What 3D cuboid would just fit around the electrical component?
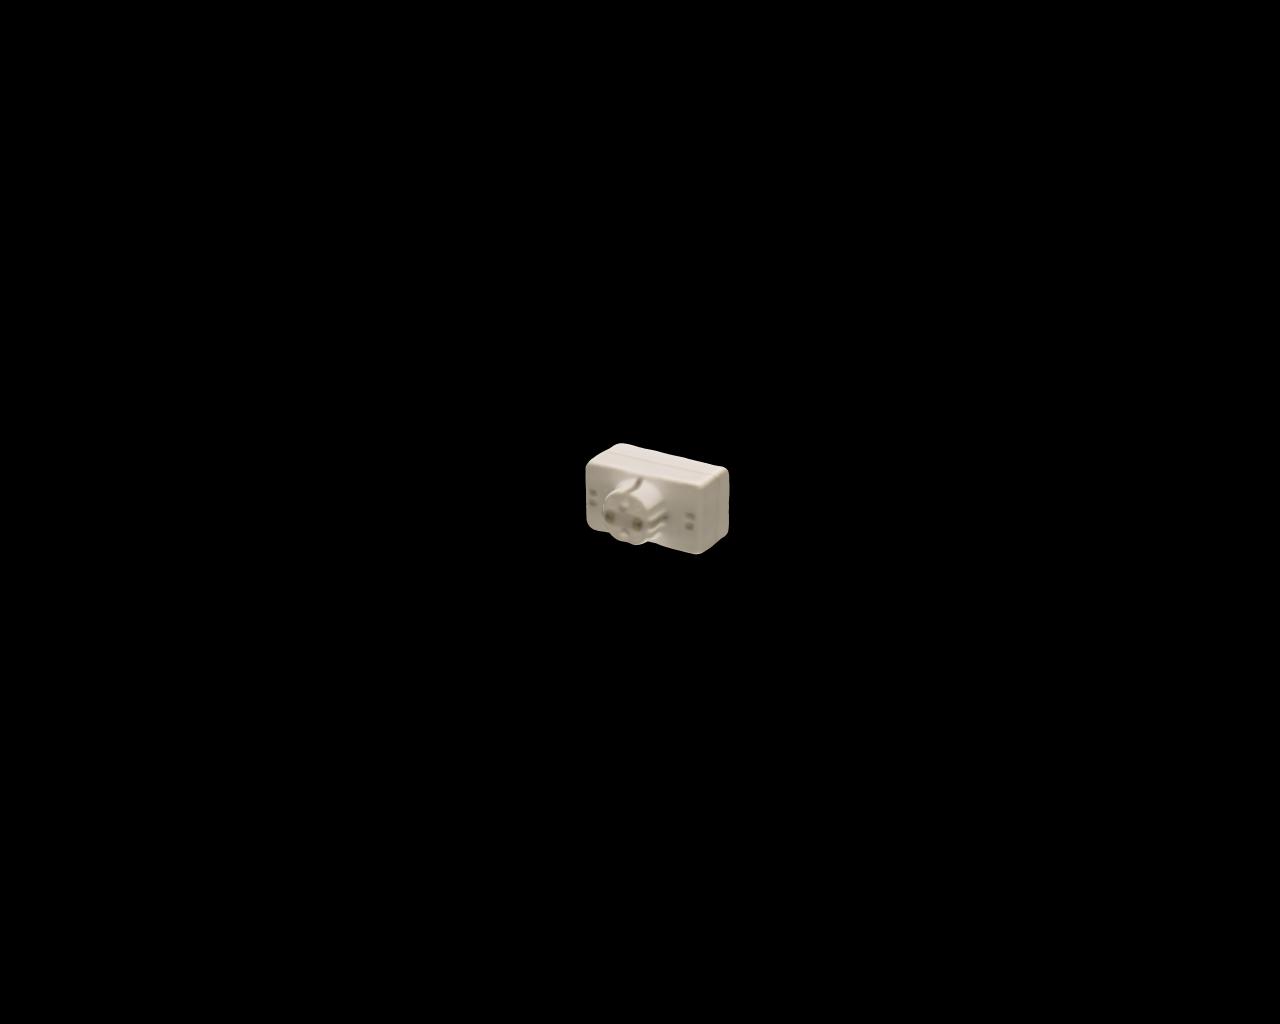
[{"bbox_3d":[0.001,-0.003,0.650,0.083,0.047,0.076,14,27,29],"label":"electrical component"}]
